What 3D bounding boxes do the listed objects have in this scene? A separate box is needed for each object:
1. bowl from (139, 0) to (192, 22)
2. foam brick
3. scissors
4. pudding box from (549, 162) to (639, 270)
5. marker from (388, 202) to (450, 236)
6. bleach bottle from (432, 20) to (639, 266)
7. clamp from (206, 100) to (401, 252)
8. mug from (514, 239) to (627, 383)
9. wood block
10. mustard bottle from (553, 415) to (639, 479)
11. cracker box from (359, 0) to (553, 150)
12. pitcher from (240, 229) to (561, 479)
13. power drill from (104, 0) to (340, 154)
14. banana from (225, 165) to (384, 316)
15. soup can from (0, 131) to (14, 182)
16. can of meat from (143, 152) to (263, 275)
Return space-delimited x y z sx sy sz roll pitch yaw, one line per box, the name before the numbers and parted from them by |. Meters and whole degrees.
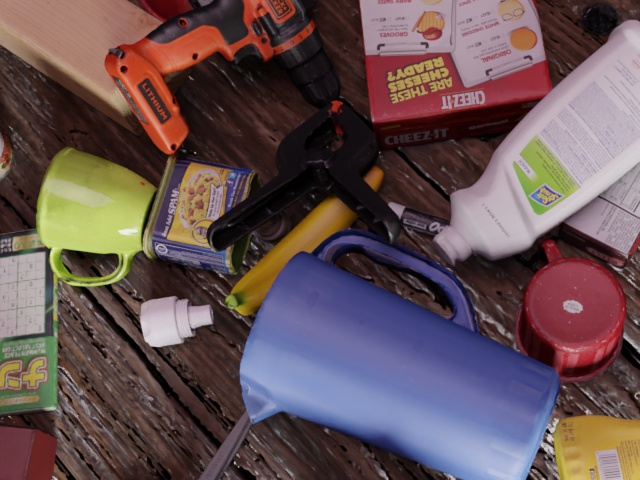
bowl | -0.121 -0.295 1.094 0.162 0.055 0.162 -3 68 8
foam brick | -0.278 0.190 0.934 0.078 0.053 0.051 4 70 10
scissors | -0.125 0.222 0.916 0.096 0.016 0.201 14 72 14
pudding box | 0.241 -0.040 0.945 0.113 0.039 0.090 30 76 17
marker | 0.117 -0.009 0.963 0.121 0.020 0.020 18 73 16
bleach bottle | 0.196 -0.072 0.904 0.250 0.068 0.102 -38 81 -6
clamp | 0.010 -0.057 0.936 0.165 0.036 0.209 2 38 20
mug | 0.206 0.054 0.890 0.093 0.081 0.117 -13 68 4
wood block | -0.241 -0.205 1.061 0.206 0.090 0.090 33 78 19
mustard bottle | 0.287 0.179 0.841 0.191 0.058 0.096 -9 68 6
cracker box | 0.121 -0.202 1.010 0.164 0.072 0.214 -8 69 7
pitcher | 0.069 0.102 0.873 0.243 0.144 0.149 21 114 13
power drill | -0.088 -0.162 0.985 0.187 0.057 0.184 -38 112 -12
banana | -0.015 0.008 0.953 0.037 0.070 0.197 48 65 -5
soup can | -0.348 -0.098 1.030 0.068 0.102 0.068 -3 69 8
can of meat | -0.106 -0.023 0.986 0.084 0.057 0.102 11 71 11
